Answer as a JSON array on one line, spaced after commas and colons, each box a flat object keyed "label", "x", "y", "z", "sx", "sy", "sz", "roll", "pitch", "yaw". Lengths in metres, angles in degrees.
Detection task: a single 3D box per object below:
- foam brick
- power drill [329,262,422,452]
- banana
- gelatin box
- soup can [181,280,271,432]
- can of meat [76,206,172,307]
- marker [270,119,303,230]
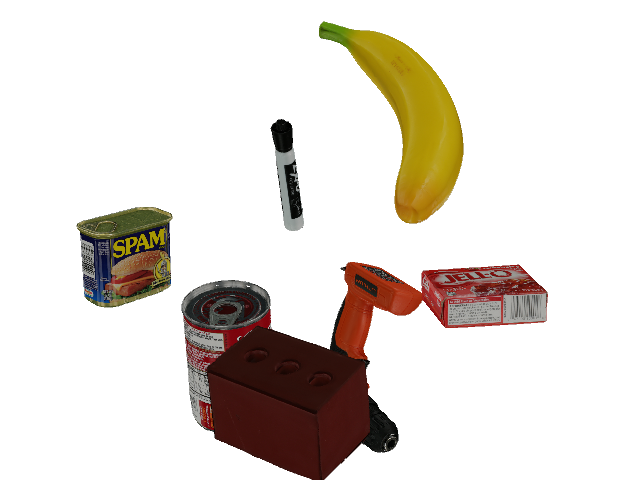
[{"label": "foam brick", "x": -0.018, "y": 0.092, "z": 0.608, "sx": 0.078, "sy": 0.051, "sz": 0.052, "roll": 16, "pitch": 33, "yaw": 29}, {"label": "power drill", "x": 0.052, "y": 0.133, "z": 1.249, "sx": 0.057, "sy": 0.188, "sz": 0.185, "roll": 13, "pitch": 13, "yaw": -41}, {"label": "banana", "x": 0.054, "y": -0.079, "z": 0.681, "sx": 0.069, "sy": 0.037, "sz": 0.198, "roll": -10, "pitch": 44, "yaw": -11}, {"label": "gelatin box", "x": 0.135, "y": 0.045, "z": 0.888, "sx": 0.089, "sy": 0.030, "sz": 0.073, "roll": -3, "pitch": 16, "yaw": -7}, {"label": "soup can", "x": -0.071, "y": 0.092, "z": 0.831, "sx": 0.068, "sy": 0.102, "sz": 0.068, "roll": -1, "pitch": 27, "yaw": 0}, {"label": "can of meat", "x": -0.208, "y": 0.017, "z": 1.148, "sx": 0.058, "sy": 0.084, "sz": 0.101, "roll": 18, "pitch": 25, "yaw": 41}, {"label": "marker", "x": -0.030, "y": -0.059, "z": 0.969, "sx": 0.020, "sy": 0.121, "sz": 0.020, "roll": -3, "pitch": 43, "yaw": 3}]
